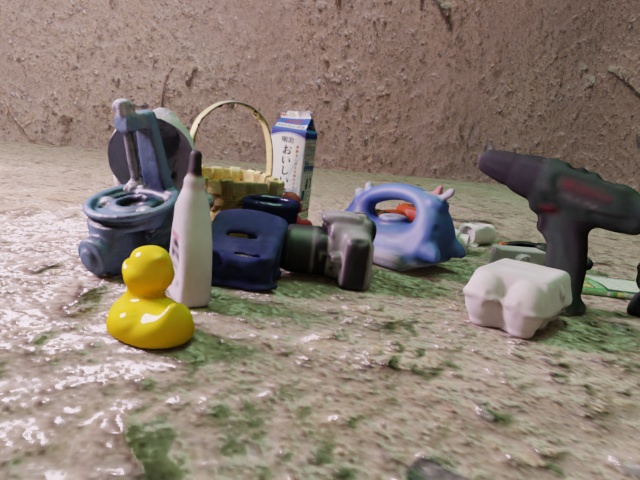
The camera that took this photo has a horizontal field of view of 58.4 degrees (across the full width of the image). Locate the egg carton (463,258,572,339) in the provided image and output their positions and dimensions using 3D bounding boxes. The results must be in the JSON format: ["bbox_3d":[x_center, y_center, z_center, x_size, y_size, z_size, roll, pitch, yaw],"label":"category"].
[{"bbox_3d":[0.249,0.070,0.714,0.107,0.069,0.151,14,14,34],"label":"egg carton"}]

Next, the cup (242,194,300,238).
[{"bbox_3d":[-0.079,-0.022,0.916,0.091,0.095,0.118,7,11,5],"label":"cup"}]

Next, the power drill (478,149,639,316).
[{"bbox_3d":[0.320,-0.010,0.797,0.229,0.208,0.076,11,12,23],"label":"power drill"}]

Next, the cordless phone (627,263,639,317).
[{"bbox_3d":[0.510,0.020,0.813,0.093,0.185,0.148,14,14,32],"label":"cordless phone"}]

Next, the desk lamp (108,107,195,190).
[{"bbox_3d":[-0.254,-0.097,0.888,0.118,0.213,0.203,4,12,-11],"label":"desk lamp"}]

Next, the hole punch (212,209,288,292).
[{"bbox_3d":[-0.099,0.011,0.755,0.108,0.091,0.101,8,11,6],"label":"hole punch"}]

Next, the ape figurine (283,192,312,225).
[{"bbox_3d":[-0.054,-0.041,1.034,0.076,0.092,0.077,-4,15,-42],"label":"ape figurine"}]

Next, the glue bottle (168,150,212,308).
[{"bbox_3d":[-0.146,-0.015,0.649,0.037,0.173,0.077,-1,13,-31],"label":"glue bottle"}]

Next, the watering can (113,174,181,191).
[{"bbox_3d":[-0.307,-0.133,1.087,0.100,0.194,0.173,10,12,17],"label":"watering can"}]

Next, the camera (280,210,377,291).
[{"bbox_3d":[0.008,0.003,0.829,0.137,0.101,0.143,6,11,-2],"label":"camera"}]

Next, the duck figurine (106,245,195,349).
[{"bbox_3d":[-0.159,0.049,0.544,0.078,0.086,0.104,-4,16,-43],"label":"duck figurine"}]

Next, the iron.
[{"bbox_3d":[0.119,-0.035,0.978,0.257,0.141,0.119,16,15,40],"label":"iron"}]

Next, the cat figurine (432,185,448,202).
[{"bbox_3d":[0.237,-0.060,1.226,0.067,0.118,0.128,12,13,25],"label":"cat figurine"}]

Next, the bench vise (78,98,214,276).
[{"bbox_3d":[-0.230,-0.073,0.767,0.121,0.220,0.208,9,12,12],"label":"bench vise"}]
